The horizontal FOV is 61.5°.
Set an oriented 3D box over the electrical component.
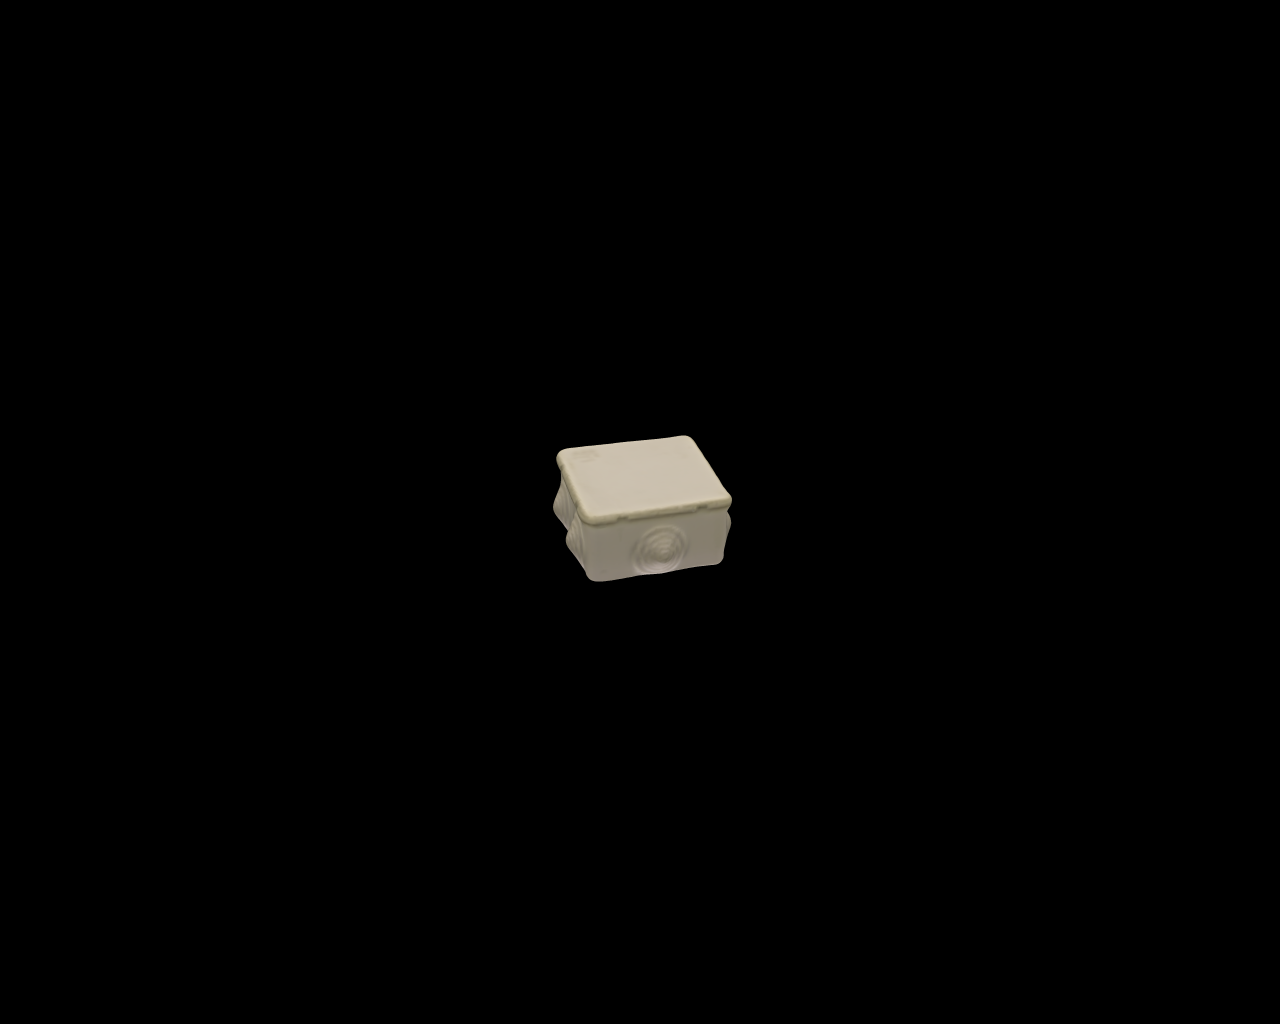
[{"bbox_3d":[0.001,-0.003,0.650,0.100,0.048,0.100,-8,31,-13],"label":"electrical component"}]
